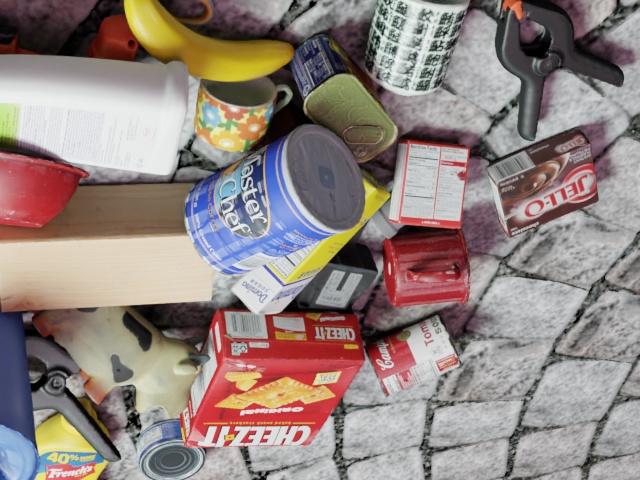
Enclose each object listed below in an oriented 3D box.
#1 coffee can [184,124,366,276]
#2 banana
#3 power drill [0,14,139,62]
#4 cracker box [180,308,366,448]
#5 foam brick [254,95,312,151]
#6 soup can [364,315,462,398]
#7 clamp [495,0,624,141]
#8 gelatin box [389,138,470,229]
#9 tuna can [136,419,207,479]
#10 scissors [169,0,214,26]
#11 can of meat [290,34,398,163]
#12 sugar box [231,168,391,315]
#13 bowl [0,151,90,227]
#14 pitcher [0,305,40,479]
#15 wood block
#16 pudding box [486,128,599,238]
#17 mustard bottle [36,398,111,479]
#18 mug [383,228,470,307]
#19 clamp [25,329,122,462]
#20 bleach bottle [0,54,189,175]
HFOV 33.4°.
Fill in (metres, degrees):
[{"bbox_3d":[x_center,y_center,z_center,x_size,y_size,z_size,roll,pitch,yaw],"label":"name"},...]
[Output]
[{"bbox_3d":[-0.043,-0.035,0.991,0.141,0.103,0.102,-23,138,39],"label":"coffee can"},{"bbox_3d":[-0.102,-0.176,0.941,0.197,0.037,0.070,22,106,-46],"label":"banana"},{"bbox_3d":[-0.255,-0.175,0.916,0.187,0.057,0.185,10,130,-21],"label":"power drill"},{"bbox_3d":[-0.060,0.165,1.230,0.164,0.072,0.214,4,142,-19],"label":"cracker box"},{"bbox_3d":[-0.025,-0.094,1.056,0.051,0.053,0.078,-39,130,18],"label":"foam brick"},{"bbox_3d":[0.112,0.140,1.289,0.102,0.068,0.068,-23,132,3],"label":"soup can"},{"bbox_3d":[0.218,-0.174,1.068,0.120,0.039,0.171,-43,124,13],"label":"clamp"},{"bbox_3d":[0.114,-0.059,1.118,0.073,0.030,0.089,4,95,-21],"label":"gelatin box"},{"bbox_3d":[-0.185,0.265,1.332,0.086,0.034,0.086,-8,131,-9],"label":"tuna can"},{"bbox_3d":[-0.159,-0.253,0.902,0.201,0.016,0.096,32,114,-36],"label":"scissors"},{"bbox_3d":[0.020,-0.136,1.011,0.057,0.084,0.102,-35,130,14],"label":"can of meat"},{"bbox_3d":[-0.007,0.002,1.096,0.176,0.048,0.093,-49,168,8],"label":"sugar box"},{"bbox_3d":[-0.290,-0.045,0.949,0.161,0.162,0.055,9,85,-23],"label":"bowl"},{"bbox_3d":[-0.342,0.138,1.033,0.144,0.243,0.149,29,117,-35],"label":"pitcher"},{"bbox_3d":[-0.212,0.005,1.061,0.206,0.090,0.091,-3,131,-14],"label":"wood block"},{"bbox_3d":[0.246,-0.062,1.173,0.113,0.039,0.090,-21,133,2],"label":"pudding box"},{"bbox_3d":[-0.301,0.260,1.277,0.096,0.058,0.192,7,127,-20],"label":"mustard bottle"},{"bbox_3d":[0.117,0.032,1.171,0.081,0.117,0.093,-6,100,-6],"label":"mug"},{"bbox_3d":[-0.290,0.162,1.183,0.209,0.036,0.164,10,100,-20],"label":"clamp"},{"bbox_3d":[-0.241,-0.116,0.889,0.250,0.068,0.103,7,138,-16],"label":"bleach bottle"}]
